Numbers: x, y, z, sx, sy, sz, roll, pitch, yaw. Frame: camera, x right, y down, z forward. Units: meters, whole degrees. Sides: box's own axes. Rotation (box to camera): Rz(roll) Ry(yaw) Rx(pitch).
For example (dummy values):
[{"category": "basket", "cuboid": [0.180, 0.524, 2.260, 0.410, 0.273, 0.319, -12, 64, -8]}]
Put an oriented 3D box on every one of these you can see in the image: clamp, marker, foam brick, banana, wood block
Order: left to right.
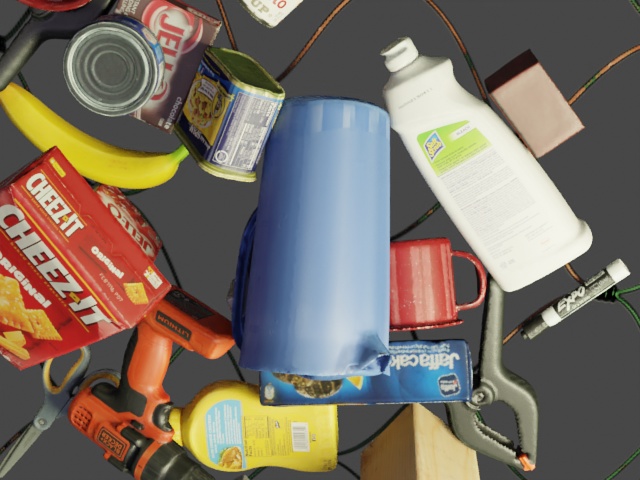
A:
[{"category": "clamp", "cuboid": [-0.257, -0.219, 0.953, 0.171, 0.039, 0.120, -28, 107, 6]}, {"category": "banana", "cuboid": [-0.214, -0.091, 0.998, 0.198, 0.037, 0.070, 18, 111, 5]}, {"category": "wood block", "cuboid": [0.099, 0.263, 1.037, 0.090, 0.206, 0.091, 36, 110, -11]}, {"category": "clamp", "cuboid": [0.164, 0.142, 1.075, 0.165, 0.036, 0.210, -39, 101, 18]}, {"category": "foam brick", "cuboid": [0.191, -0.123, 0.957, 0.051, 0.053, 0.078, -35, 108, 16]}, {"category": "marker", "cuboid": [0.248, 0.060, 1.046, 0.121, 0.020, 0.020, -38, 105, 17]}]

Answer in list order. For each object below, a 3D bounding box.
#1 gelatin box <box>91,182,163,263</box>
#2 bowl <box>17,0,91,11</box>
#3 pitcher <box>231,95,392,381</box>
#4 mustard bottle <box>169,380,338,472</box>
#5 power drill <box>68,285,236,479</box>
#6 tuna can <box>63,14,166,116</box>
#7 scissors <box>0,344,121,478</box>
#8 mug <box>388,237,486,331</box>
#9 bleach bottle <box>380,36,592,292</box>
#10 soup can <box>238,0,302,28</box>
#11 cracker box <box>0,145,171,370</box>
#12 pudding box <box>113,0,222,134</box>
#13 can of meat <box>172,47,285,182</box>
[{"category": "gelatin box", "cuboid": [-0.191, -0.010, 1.015, 0.030, 0.073, 0.089, -34, 106, 14]}, {"category": "bowl", "cuboid": [-0.226, -0.275, 0.882, 0.162, 0.055, 0.162, 12, 127, 17]}, {"category": "pitcher", "cuboid": [-0.006, 0.001, 0.949, 0.149, 0.145, 0.243, 3, 86, 2]}, {"category": "mustard bottle", "cuboid": [-0.078, 0.191, 1.098, 0.191, 0.058, 0.096, -2, 110, 4]}, {"category": "power drill", "cuboid": [-0.148, 0.153, 1.044, 0.184, 0.057, 0.188, 31, 106, 17]}, {"category": "tuna can", "cuboid": [-0.180, -0.152, 0.934, 0.086, 0.033, 0.086, 1, 111, 3]}, {"category": "scissors", "cuboid": [-0.274, 0.193, 1.134, 0.096, 0.016, 0.202, 23, 112, -6]}, {"category": "mug", "cuboid": [0.097, 0.040, 1.000, 0.117, 0.093, 0.081, -5, 89, 14]}, {"category": "bleach bottle", "cuboid": [0.142, -0.078, 0.974, 0.103, 0.068, 0.250, -31, 105, 14]}, {"category": "soup can", "cuboid": [-0.026, -0.240, 0.914, 0.102, 0.068, 0.068, -40, 105, 18]}, {"category": "cracker box", "cuboid": [-0.264, 0.026, 0.987, 0.214, 0.072, 0.164, -21, 112, 45]}, {"category": "pudding box", "cuboid": [-0.152, -0.166, 0.967, 0.090, 0.039, 0.114, 25, 112, -7]}, {"category": "can of meat", "cuboid": [-0.079, -0.112, 0.932, 0.057, 0.102, 0.084, 9, 116, -33]}]
